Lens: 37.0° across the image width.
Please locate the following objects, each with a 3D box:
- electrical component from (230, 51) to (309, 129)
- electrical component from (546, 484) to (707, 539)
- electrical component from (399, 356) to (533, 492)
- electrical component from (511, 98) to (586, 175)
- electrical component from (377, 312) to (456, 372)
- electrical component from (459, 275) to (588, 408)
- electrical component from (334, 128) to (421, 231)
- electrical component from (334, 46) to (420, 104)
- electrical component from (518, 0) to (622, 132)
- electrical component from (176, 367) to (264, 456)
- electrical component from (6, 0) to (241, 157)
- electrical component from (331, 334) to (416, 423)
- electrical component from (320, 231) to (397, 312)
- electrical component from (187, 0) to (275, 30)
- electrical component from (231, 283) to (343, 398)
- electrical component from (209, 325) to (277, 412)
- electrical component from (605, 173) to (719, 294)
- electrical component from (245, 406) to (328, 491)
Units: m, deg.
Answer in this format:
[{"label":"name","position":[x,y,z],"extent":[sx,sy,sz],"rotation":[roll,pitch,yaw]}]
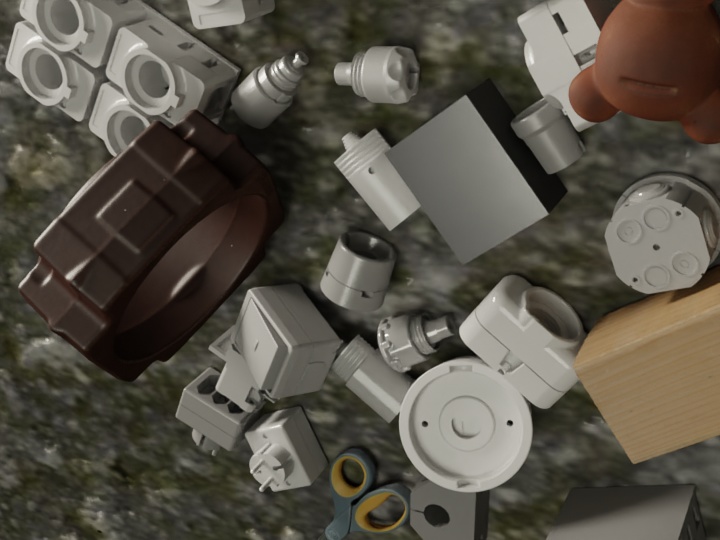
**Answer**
[{"label":"electrical component","position":[-0.070,-0.148,0.867],"extent":[0.078,0.040,0.040],"rotation":[-37,92,35]},{"label":"electrical component","position":[0.194,0.242,0.822],"extent":[0.105,0.186,0.060],"rotation":[-9,108,30]},{"label":"electrical component","position":[0.091,0.122,0.891],"extent":[0.108,0.060,0.108],"rotation":[2,98,14]},{"label":"electrical component","position":[0.138,-0.098,0.783],"extent":[0.040,0.040,0.046],"rotation":[-27,104,34]},{"label":"electrical component","position":[0.049,0.055,0.898],"extent":[0.062,0.048,0.048],"rotation":[-22,101,26]},{"label":"electrical component","position":[0.135,0.053,0.845],"extent":[0.095,0.054,0.059],"rotation":[42,125,5]},{"label":"electrical component","position":[0.015,-0.076,0.855],"extent":[0.043,0.043,0.081],"rotation":[-38,92,35]},{"label":"electrical component","position":[0.011,-0.149,0.822],"extent":[0.062,0.043,0.043],"rotation":[7,115,26]},{"label":"electrical component","position":[0.152,-0.148,0.745],"extent":[0.056,0.050,0.089],"rotation":[-25,100,33]},{"label":"electrical component","position":[-0.139,0.147,1.037],"extent":[0.066,0.047,0.076],"rotation":[30,123,13]},{"label":"electrical component","position":[-0.207,-0.170,0.913],"extent":[0.186,0.060,0.105],"rotation":[35,124,11]},{"label":"electrical component","position":[0.009,0.090,0.935],"extent":[0.081,0.043,0.043],"rotation":[41,125,6]},{"label":"electrical component","position":[0.000,0.000,0.892],"extent":[0.055,0.055,0.047],"rotation":[27,119,14]},{"label":"electrical component","position":[-0.109,-0.238,0.836],"extent":[0.050,0.056,0.089],"rotation":[-1,112,28]},{"label":"electrical component","position":[-0.072,0.057,0.936],"extent":[0.096,0.061,0.061],"rotation":[50,131,35]},{"label":"electrical component","position":[-0.100,0.093,0.994],"extent":[0.081,0.042,0.063],"rotation":[35,126,10]},{"label":"electrical component","position":[0.217,-0.025,0.768],"extent":[0.080,0.051,0.080],"rotation":[11,117,23]},{"label":"electrical component","position":[-0.077,0.176,0.999],"extent":[0.047,0.077,0.065],"rotation":[-17,104,33]}]
